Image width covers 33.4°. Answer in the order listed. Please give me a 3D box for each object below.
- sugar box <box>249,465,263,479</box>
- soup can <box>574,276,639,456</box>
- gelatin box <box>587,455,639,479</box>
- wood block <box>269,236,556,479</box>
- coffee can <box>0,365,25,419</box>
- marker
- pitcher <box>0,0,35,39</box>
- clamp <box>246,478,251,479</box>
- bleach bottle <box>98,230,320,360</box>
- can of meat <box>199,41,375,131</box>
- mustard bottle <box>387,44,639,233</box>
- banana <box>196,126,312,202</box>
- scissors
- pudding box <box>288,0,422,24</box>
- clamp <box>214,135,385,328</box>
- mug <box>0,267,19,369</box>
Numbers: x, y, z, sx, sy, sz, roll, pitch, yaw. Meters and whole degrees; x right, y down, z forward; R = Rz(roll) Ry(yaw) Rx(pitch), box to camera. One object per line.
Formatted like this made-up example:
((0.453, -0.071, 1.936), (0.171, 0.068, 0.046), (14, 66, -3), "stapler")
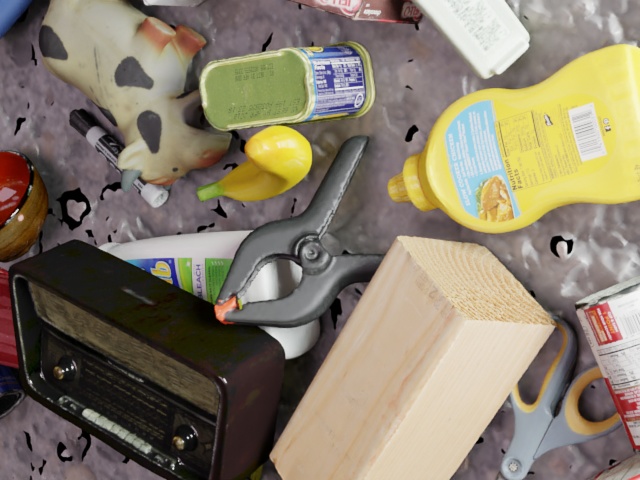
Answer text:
((-0.127, 0.151, 0.918), (0.176, 0.048, 0.093), (19, 109, 28), "sugar box")
((0.210, 0.076, 0.671), (0.069, 0.068, 0.102), (-25, 84, 34), "soup can")
((0.200, 0.165, 0.692), (0.089, 0.073, 0.030), (-38, 78, 32), "gelatin box")
((0.059, 0.107, 0.749), (0.090, 0.090, 0.206), (53, 125, 40), "wood block")
((-0.365, 0.116, 1.031), (0.103, 0.102, 0.140), (-40, 77, 32), "coffee can")
((-0.177, -0.073, 0.924), (0.121, 0.020, 0.020), (43, 119, 19), "marker")
((-0.266, -0.271, 0.892), (0.243, 0.149, 0.145), (-38, 93, 35), "pitcher")
((0.018, 0.248, 0.786), (0.210, 0.164, 0.036), (34, 85, -2), "clamp")
((-0.122, 0.048, 0.887), (0.251, 0.067, 0.102), (-5, 96, 36), "bleach bottle")
((-0.025, -0.111, 0.780), (0.102, 0.083, 0.057), (-4, 98, 33), "can of meat")
((0.129, -0.056, 0.706), (0.192, 0.058, 0.096), (-15, 89, 34), "mustard bottle")
((-0.039, -0.052, 0.779), (0.037, 0.069, 0.198), (64, 162, 1), "banana")
((0.154, 0.154, 0.732), (0.096, 0.016, 0.202), (14, 95, 24), "scissors")
((0.006, -0.181, 0.743), (0.114, 0.089, 0.039), (25, 110, 28), "pudding box")
((-0.005, 0.001, 0.774), (0.171, 0.039, 0.120), (-23, 72, -6), "clamp")
((-0.269, 0.085, 0.981), (0.082, 0.093, 0.117), (8, 134, 27), "mug")
